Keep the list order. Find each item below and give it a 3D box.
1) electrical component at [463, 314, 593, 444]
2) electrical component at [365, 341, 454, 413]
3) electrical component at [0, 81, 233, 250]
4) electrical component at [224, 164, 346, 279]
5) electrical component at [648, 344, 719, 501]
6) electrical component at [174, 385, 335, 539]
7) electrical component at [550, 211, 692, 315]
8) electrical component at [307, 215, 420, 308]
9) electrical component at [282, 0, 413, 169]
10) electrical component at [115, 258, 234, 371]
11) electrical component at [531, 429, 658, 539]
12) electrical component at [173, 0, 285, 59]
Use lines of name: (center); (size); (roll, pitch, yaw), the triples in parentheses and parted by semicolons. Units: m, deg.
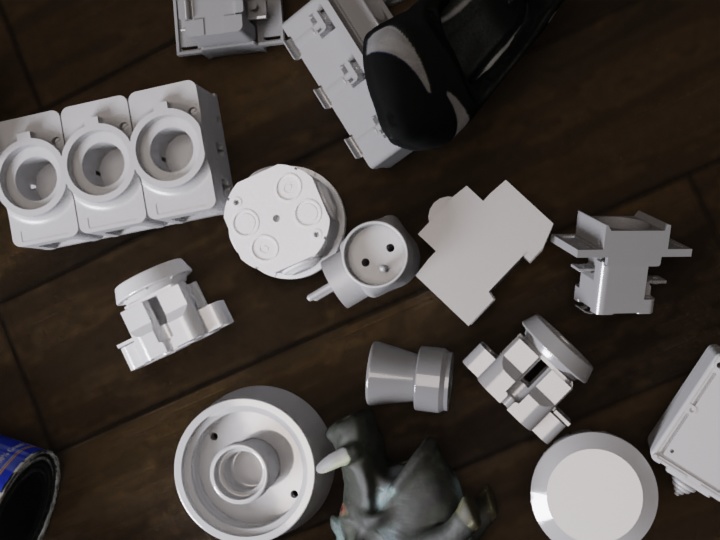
electrical component: (0.117, 0.067, 0.715); (0.078, 0.058, 0.057); (44, 98, 7)
electrical component: (0.034, 0.073, 0.734); (0.055, 0.045, 0.045); (5, 89, 9)
electrical component: (-0.174, -0.072, 0.763); (0.150, 0.062, 0.089); (-11, 87, 9)
electrical component: (-0.052, -0.034, 0.748); (0.080, 0.051, 0.080); (0, 88, 9)
electrical component: (0.231, 0.104, 0.697); (0.062, 0.061, 0.096); (32, 99, 8)
electrical component: (-0.076, 0.136, 0.742); (0.108, 0.060, 0.108); (0, 88, 9)
electrical component: (0.169, -0.004, 0.705); (0.081, 0.042, 0.063); (0, 105, -14)
electrical component: (0.000, 0.000, 0.725); (0.079, 0.077, 0.043); (-31, 84, 7)
electrical component: (0.005, -0.134, 0.731); (0.063, 0.079, 0.121); (-34, 83, 23)
electrical component: (-0.137, 0.028, 0.758); (0.078, 0.058, 0.057); (-26, 87, 8)
electrical component: (0.153, 0.145, 0.710); (0.080, 0.051, 0.080); (0, 88, 9)
electrical component: (-0.099, -0.217, 0.754); (0.079, 0.063, 0.121); (-5, 88, 9)
